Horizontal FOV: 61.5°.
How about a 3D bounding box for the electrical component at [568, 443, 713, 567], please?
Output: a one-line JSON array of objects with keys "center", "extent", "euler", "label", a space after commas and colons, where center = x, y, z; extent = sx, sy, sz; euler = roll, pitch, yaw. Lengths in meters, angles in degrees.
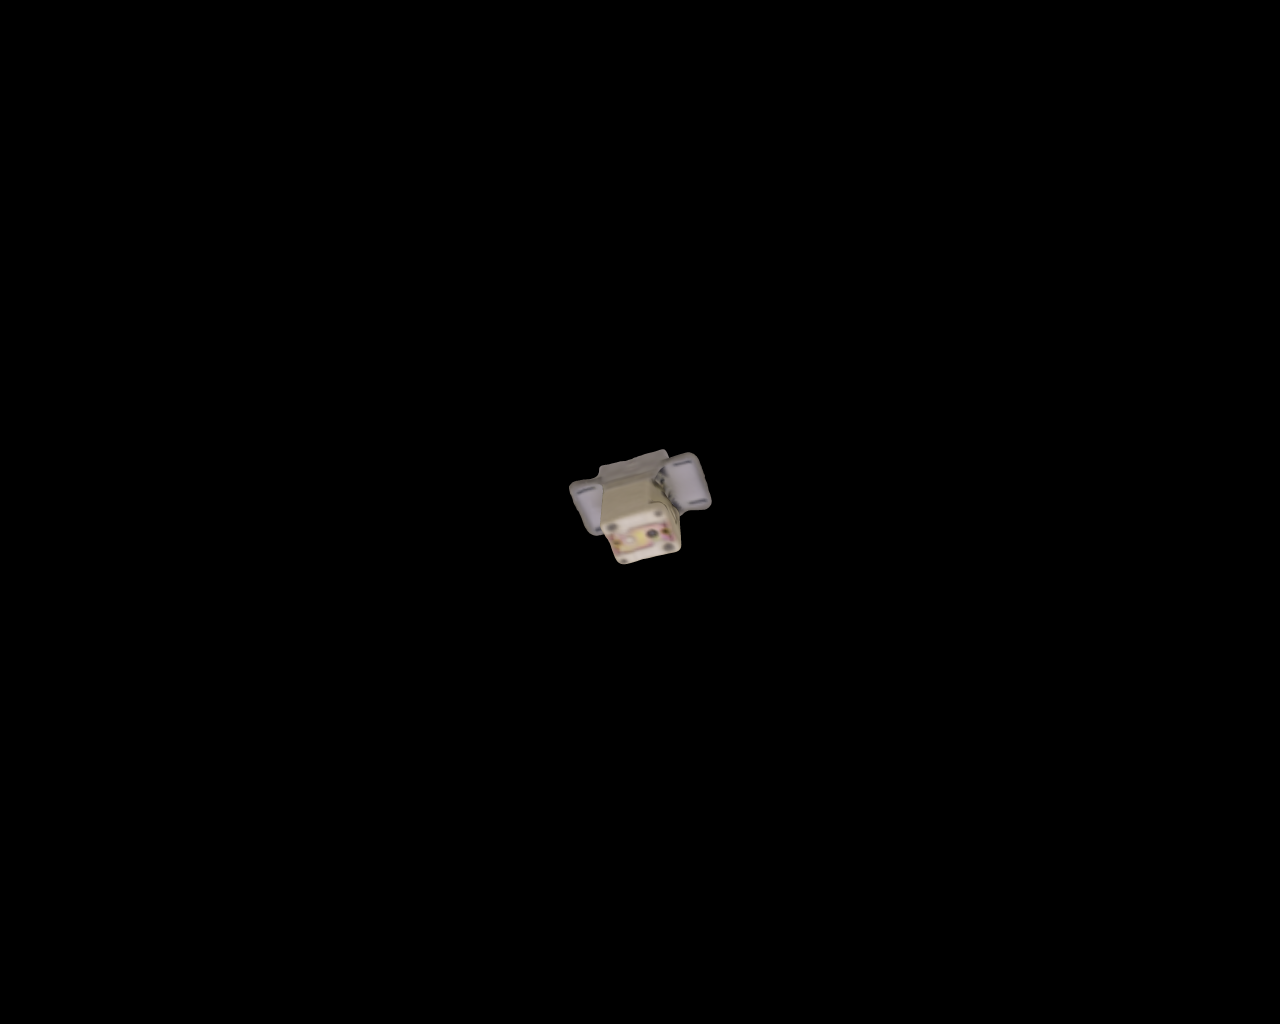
[{"center": [0.001, -0.003, 0.650], "extent": [0.081, 0.042, 0.064], "euler": [-15, 36, 11], "label": "electrical component"}]
